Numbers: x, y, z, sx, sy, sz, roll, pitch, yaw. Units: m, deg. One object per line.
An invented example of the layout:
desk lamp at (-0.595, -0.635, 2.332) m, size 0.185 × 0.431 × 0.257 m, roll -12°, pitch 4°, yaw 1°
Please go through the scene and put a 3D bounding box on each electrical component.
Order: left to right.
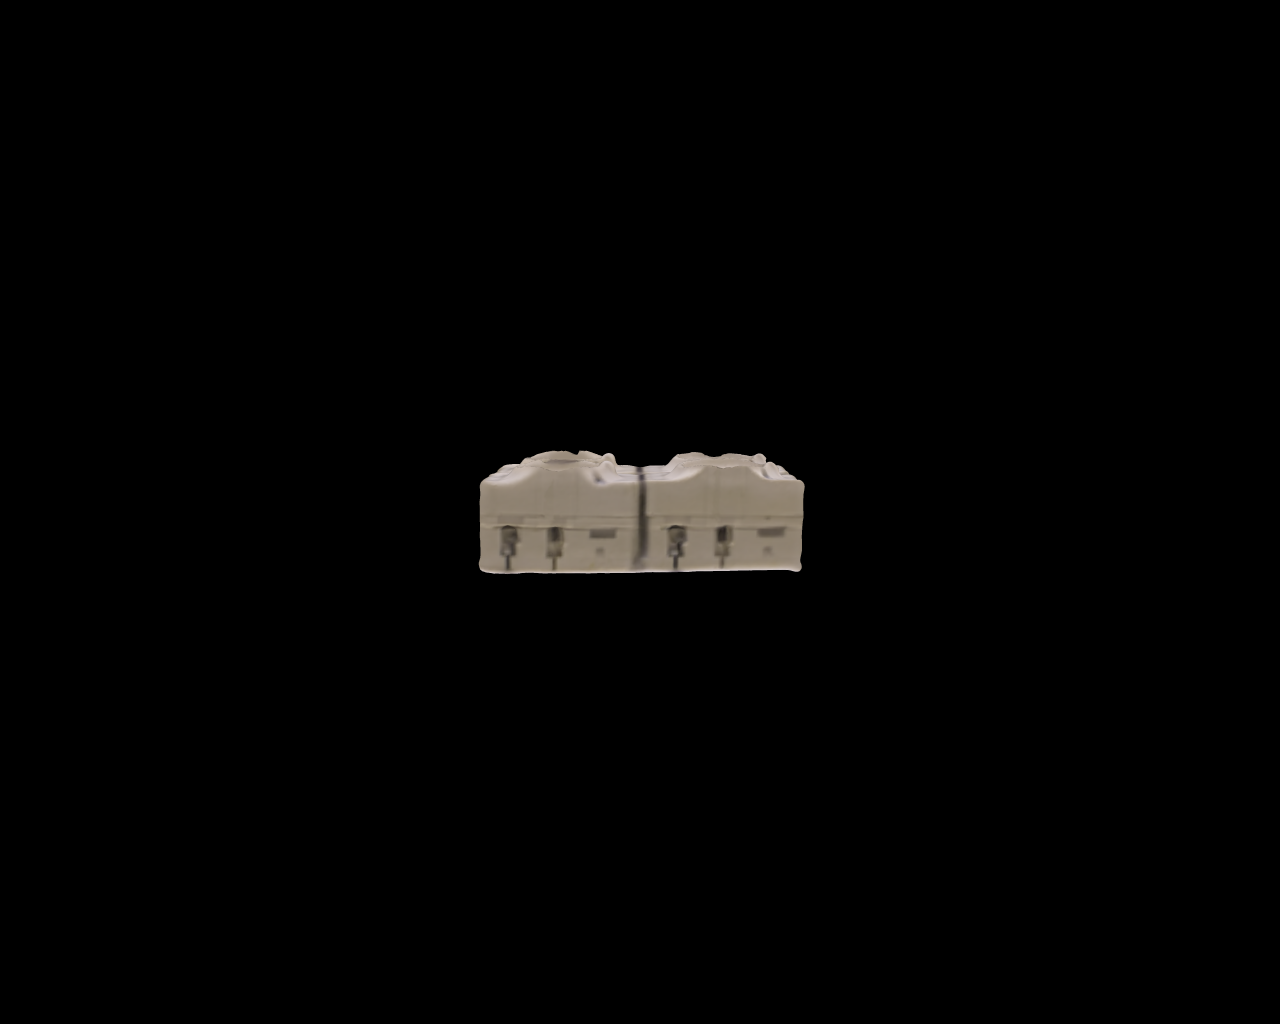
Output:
electrical component at (0.001, -0.003, 0.650) m, size 0.186 × 0.060 × 0.105 m, roll 0°, pitch 8°, yaw 0°
